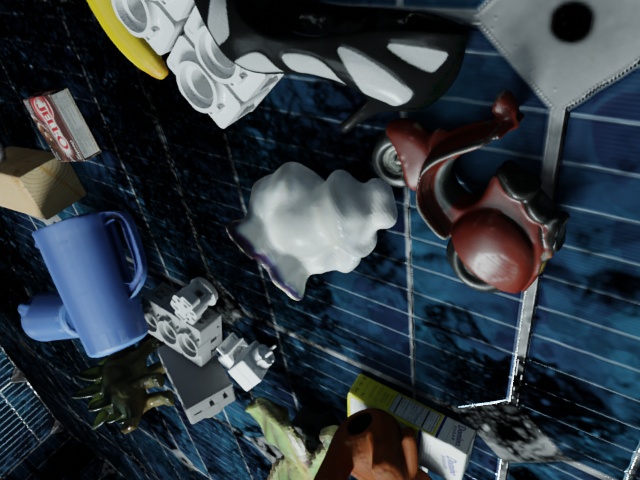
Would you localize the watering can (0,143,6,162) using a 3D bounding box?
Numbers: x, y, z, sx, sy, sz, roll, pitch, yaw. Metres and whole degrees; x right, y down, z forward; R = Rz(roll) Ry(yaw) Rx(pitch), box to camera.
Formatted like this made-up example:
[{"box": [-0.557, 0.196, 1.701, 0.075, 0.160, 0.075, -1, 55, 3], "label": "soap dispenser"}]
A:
[{"box": [-0.639, -0.306, 0.860, 0.347, 0.106, 0.221, 49, 141, -4], "label": "watering can"}]

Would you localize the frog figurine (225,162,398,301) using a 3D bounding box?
[{"box": [0.002, -0.028, 0.550, 0.158, 0.123, 0.137, -35, 90, 15], "label": "frog figurine"}]

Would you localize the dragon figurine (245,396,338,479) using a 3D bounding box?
[{"box": [-0.051, 0.376, 0.891, 0.406, 0.123, 0.242, -21, 93, 46], "label": "dragon figurine"}]
